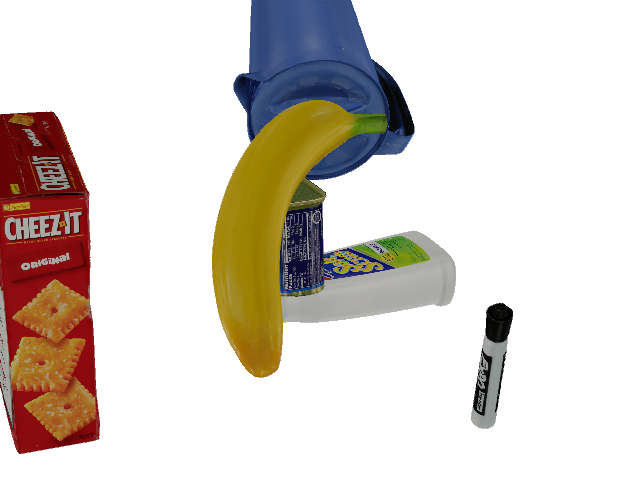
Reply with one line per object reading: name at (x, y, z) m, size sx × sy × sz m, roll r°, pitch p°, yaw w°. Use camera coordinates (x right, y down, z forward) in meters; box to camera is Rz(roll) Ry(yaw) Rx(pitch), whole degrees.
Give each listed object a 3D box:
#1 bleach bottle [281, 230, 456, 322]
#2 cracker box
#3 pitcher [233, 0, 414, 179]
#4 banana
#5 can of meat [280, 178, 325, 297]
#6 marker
bleach bottle at (0.019, 0.052, 1.179) m, size 0.250 × 0.068 × 0.103 m, roll -12°, pitch 31°, yaw -25°
cracker box at (-0.219, 0.028, 0.825) m, size 0.072 × 0.214 × 0.164 m, roll -6°, pitch 29°, yaw -21°
pitcher at (-0.002, -0.178, 1.074) m, size 0.145 × 0.149 × 0.243 m, roll -18°, pitch 40°, yaw 9°
banana at (-0.023, -0.017, 0.602) m, size 0.070 × 0.197 × 0.037 m, roll 18°, pitch -33°, yaw 10°
can of meat at (-0.034, -0.007, 0.904) m, size 0.057 × 0.084 × 0.102 m, roll -9°, pitch 21°, yaw -19°
marker at (0.126, 0.092, 0.782) m, size 0.020 × 0.121 × 0.020 m, roll 0°, pitch 40°, yaw 0°
